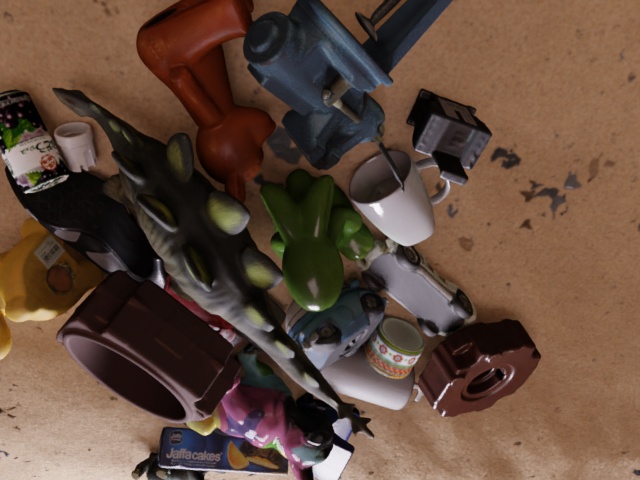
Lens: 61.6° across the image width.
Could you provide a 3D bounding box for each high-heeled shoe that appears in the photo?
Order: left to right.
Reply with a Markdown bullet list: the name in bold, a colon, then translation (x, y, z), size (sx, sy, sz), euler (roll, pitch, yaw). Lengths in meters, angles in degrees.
- **high-heeled shoe**: translation (-0.284, -0.004, 0.697), size (0.249, 0.086, 0.145), euler (35, 153, 0)

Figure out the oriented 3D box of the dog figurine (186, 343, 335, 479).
- **dog figurine**: translation (-0.085, 0.277, 0.805), size (0.191, 0.108, 0.219), euler (-34, 99, 27)

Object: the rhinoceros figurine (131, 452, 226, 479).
- **rhinoceros figurine**: translation (-0.233, 0.392, 0.925), size (0.190, 0.112, 0.073), euler (-23, 93, 30)

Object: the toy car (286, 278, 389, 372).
- **toy car**: translation (0.008, 0.108, 0.726), size (0.103, 0.161, 0.109), euler (46, 133, 23)

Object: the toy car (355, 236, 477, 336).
- **toy car**: translation (0.133, 0.065, 0.730), size (0.201, 0.056, 0.073), euler (40, 122, -22)

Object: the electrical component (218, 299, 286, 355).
- **electrical component**: translation (-0.094, 0.118, 0.761), size (0.102, 0.078, 0.045), euler (41, 150, -25)

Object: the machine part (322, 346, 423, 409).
- **machine part**: translation (0.052, 0.195, 0.805), size (0.243, 0.079, 0.079), euler (20, 122, -12)

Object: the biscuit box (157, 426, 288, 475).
- **biscuit box**: translation (-0.151, 0.333, 0.850), size (0.203, 0.059, 0.063), euler (10, 159, -16)

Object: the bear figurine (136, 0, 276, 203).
- **bear figurine**: translation (-0.093, -0.146, 0.552), size (0.132, 0.120, 0.195), euler (-24, 122, 12)

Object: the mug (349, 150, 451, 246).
- **mug**: translation (0.105, -0.049, 0.644), size (0.109, 0.081, 0.107), euler (-30, 131, 12)

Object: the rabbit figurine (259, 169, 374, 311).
- **rabbit figurine**: translation (-0.001, -0.002, 0.615), size (0.121, 0.170, 0.158), euler (-10, 124, 6)

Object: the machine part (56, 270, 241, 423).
- **machine part**: translation (-0.218, 0.142, 0.674), size (0.201, 0.087, 0.201), euler (42, 144, -15)

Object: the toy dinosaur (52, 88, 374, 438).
- **toy dinosaur**: translation (-0.115, 0.013, 0.556), size (0.105, 0.198, 0.471), euler (-43, 92, -15)

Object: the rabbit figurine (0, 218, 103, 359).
- **rabbit figurine**: translation (-0.397, 0.070, 0.696), size (0.173, 0.162, 0.121), euler (-7, 138, 26)

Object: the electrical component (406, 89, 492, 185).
- **electrical component**: translation (0.137, -0.110, 0.573), size (0.075, 0.119, 0.047), euler (18, 123, -8)

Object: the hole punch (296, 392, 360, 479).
- **hole punch**: translation (-0.001, 0.334, 0.896), size (0.116, 0.092, 0.142), euler (15, 127, -5)

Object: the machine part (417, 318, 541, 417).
- **machine part**: translation (0.232, 0.189, 0.780), size (0.179, 0.056, 0.179), euler (-14, 136, -14)

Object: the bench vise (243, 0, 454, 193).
- **bench vise**: translation (0.049, -0.178, 0.512), size (0.240, 0.129, 0.223), euler (-44, 138, 16)
